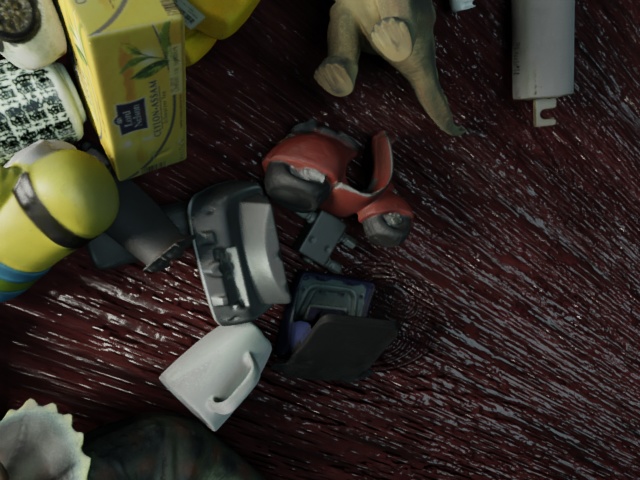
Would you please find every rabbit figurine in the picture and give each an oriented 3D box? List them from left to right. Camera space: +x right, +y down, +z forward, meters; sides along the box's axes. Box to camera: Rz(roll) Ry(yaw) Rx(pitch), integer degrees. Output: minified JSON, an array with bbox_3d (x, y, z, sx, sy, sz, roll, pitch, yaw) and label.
[{"bbox_3d":[-0.119,-0.268,0.478,0.162,0.122,0.173,36,69,-20],"label":"rabbit figurine"}]

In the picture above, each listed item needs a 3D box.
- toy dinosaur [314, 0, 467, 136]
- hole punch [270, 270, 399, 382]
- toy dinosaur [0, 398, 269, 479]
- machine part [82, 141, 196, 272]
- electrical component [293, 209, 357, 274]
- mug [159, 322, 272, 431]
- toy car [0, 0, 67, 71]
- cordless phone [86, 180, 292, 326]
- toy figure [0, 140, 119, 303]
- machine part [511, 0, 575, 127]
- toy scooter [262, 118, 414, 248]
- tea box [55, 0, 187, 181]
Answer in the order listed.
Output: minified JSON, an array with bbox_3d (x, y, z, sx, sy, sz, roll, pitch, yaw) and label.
[{"bbox_3d":[0.059,-0.243,0.529,0.470,0.105,0.198,55,44,-40],"label":"toy dinosaur"},{"bbox_3d":[0.013,0.103,0.634,0.142,0.092,0.115,10,127,-32],"label":"hole punch"},{"bbox_3d":[-0.178,0.239,0.528,0.404,0.131,0.192,2,91,-50],"label":"toy dinosaur"},{"bbox_3d":[-0.183,-0.024,0.491,0.139,0.039,0.084,36,80,6],"label":"machine part"},{"bbox_3d":[-0.001,-0.002,0.630,0.094,0.021,0.063,34,84,-29],"label":"electrical component"},{"bbox_3d":[-0.099,0.134,0.564,0.107,0.110,0.080,-49,111,-26],"label":"mug"},{"bbox_3d":[-0.237,-0.207,0.345,0.056,0.074,0.201,-40,130,-27],"label":"toy car"},{"bbox_3d":[-0.131,0.025,0.547,0.184,0.089,0.146,-14,108,-13],"label":"cordless phone"},{"bbox_3d":[-0.243,-0.005,0.439,0.180,0.082,0.089,-43,115,13],"label":"toy figure"},{"bbox_3d":[0.288,-0.270,0.696,0.079,0.079,0.243,-13,107,-25],"label":"machine part"},{"bbox_3d":[0.030,-0.080,0.598,0.184,0.075,0.135,23,66,-17],"label":"toy scooter"},{"bbox_3d":[-0.155,-0.136,0.425,0.068,0.169,0.098,-24,70,-22],"label":"tea box"}]
